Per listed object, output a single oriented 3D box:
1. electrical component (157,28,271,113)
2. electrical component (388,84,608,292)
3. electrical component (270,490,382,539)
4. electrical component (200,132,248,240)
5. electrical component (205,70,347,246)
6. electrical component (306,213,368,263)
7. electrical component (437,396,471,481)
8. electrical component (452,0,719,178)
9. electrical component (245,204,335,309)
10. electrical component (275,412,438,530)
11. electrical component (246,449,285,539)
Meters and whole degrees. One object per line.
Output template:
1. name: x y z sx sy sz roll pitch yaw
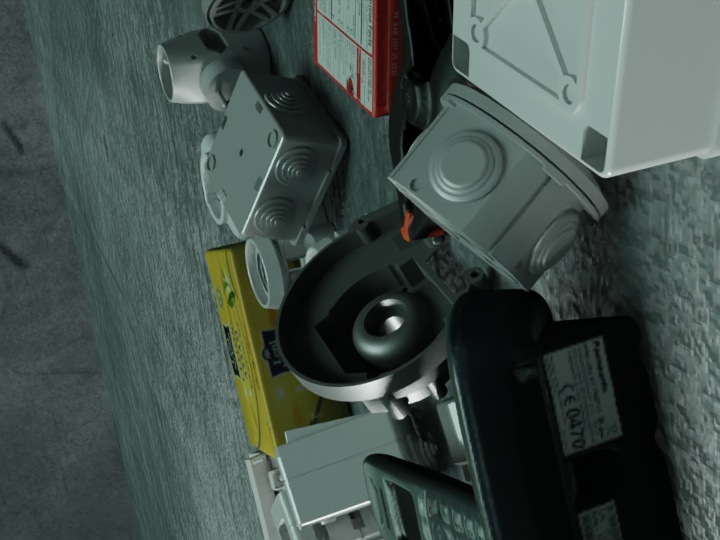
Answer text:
1. electrical component: -0.103 -0.144 0.802 0.043 0.077 0.079 95 153 -42
2. electrical component: 0.055 -0.033 0.433 0.080 0.051 0.080 39 -178 -1
3. electrical component: -0.012 0.166 0.751 0.050 0.089 0.055 112 140 -59
4. electrical component: -0.088 -0.069 0.840 0.095 0.059 0.053 -125 28 -45
5. electrical component: -0.061 -0.078 0.734 0.099 0.048 0.099 58 132 41
6. electrical component: 0.000 0.000 0.651 0.048 0.055 0.066 -137 37 -57
7. electrical component: 0.067 0.094 0.554 0.040 0.040 0.078 143 112 -69
8. electrical component: 0.079 -0.103 0.359 0.108 0.056 0.108 -130 31 -51
9. electrical component: -0.048 -0.004 0.780 0.058 0.057 0.078 177 79 -70
10. electrical component: 0.002 0.120 0.686 0.062 0.096 0.061 36 -146 -74
11. electrical component: -0.042 0.202 0.886 0.063 0.079 0.121 -11 94 41
